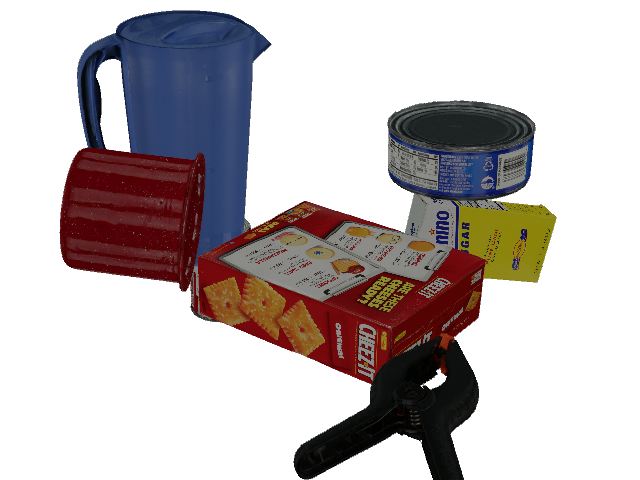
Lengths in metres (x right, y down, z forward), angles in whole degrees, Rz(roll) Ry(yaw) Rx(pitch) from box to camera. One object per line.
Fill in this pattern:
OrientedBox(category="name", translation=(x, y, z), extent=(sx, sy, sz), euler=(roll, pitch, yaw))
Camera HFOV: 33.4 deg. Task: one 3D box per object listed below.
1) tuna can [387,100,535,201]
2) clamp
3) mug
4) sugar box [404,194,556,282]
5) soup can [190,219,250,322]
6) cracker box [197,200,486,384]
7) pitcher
OrientedBox(category="tuna can", translation=(0.082, -0.054, 0.629), extent=(0.086, 0.034, 0.086), euler=(0, 25, 0))
OrientedBox(category="clamp", translation=(0.073, 0.128, 0.757), extent=(0.120, 0.039, 0.171), euler=(20, 41, 27))
OrientedBox(category="mug", translation=(-0.123, -0.021, 0.718), extent=(0.081, 0.093, 0.117), euler=(7, 19, 0))
OrientedBox(category="sugar box", translation=(0.191, -0.002, 1.299), extent=(0.176, 0.093, 0.048), euler=(3, 22, -20))
OrientedBox(category="soup can", translation=(-0.110, 0.029, 1.172), extent=(0.068, 0.102, 0.068), euler=(1, 26, -1))
OrientedBox(category="cracker box", translation=(0.019, 0.044, 0.987), extent=(0.214, 0.072, 0.163), euler=(19, 31, 32))
OrientedBox(category="pitcher", translation=(-0.142, -0.100, 1.066), extent=(0.149, 0.243, 0.144), euler=(13, 28, 21))
